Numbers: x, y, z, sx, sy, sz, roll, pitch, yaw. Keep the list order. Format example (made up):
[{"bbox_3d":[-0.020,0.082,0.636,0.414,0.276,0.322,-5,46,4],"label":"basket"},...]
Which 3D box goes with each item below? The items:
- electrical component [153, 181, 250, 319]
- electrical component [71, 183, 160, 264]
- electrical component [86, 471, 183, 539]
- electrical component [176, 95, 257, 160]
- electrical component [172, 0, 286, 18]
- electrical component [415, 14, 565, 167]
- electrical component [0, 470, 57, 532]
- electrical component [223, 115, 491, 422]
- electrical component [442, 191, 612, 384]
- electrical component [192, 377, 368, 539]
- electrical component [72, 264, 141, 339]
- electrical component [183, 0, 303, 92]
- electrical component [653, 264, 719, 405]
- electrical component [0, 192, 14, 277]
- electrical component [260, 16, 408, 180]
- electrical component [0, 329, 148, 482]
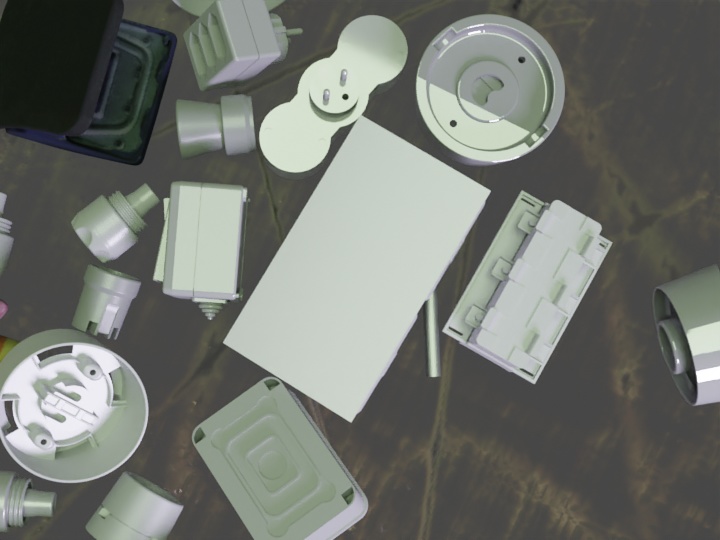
[{"bbox_3d":[-0.115,-0.013,0.779,0.061,0.061,0.096,4,86,-3],"label":"electrical component"},{"bbox_3d":[-0.176,-0.038,0.787,0.062,0.043,0.043,-39,89,-6],"label":"electrical component"},{"bbox_3d":[-0.159,0.176,0.768,0.055,0.055,0.047,31,81,-1],"label":"electrical component"},{"bbox_3d":[-0.106,-0.106,0.795,0.055,0.045,0.045,-5,86,-4],"label":"electrical component"},{"bbox_3d":[-0.094,-0.231,0.781,0.099,0.099,0.064,-8,80,-4],"label":"electrical component"},{"bbox_3d":[0.092,-0.128,0.799,0.108,0.060,0.108,0,86,-3],"label":"electrical component"},{"bbox_3d":[-0.250,0.165,0.769,0.062,0.043,0.043,5,86,-4],"label":"electrical component"},{"bbox_3d":[0.000,0.000,0.774,0.105,0.060,0.186,31,90,7],"label":"electrical component"},{"bbox_3d":[0.126,0.012,0.790,0.079,0.063,0.121,30,85,-1],"label":"electrical component"},{"bbox_3d":[-0.056,0.143,0.758,0.078,0.057,0.113,-35,67,-5],"label":"electrical component"},{"bbox_3d":[-0.186,0.023,0.785,0.040,0.040,0.046,20,90,-2],"label":"electrical component"},{"bbox_3d":[-0.079,-0.169,0.795,0.077,0.066,0.047,-15,86,-33],"label":"electrical component"},{"bbox_3d":[0.253,0.048,0.780,0.064,0.099,0.099,-16,87,2],"label":"electrical component"},{"bbox_3d":[-0.273,-0.027,0.781,0.043,0.043,0.062,13,84,-2],"label":"electrical component"},{"bbox_3d":[-0.019,-0.129,0.787,0.052,0.073,0.138,41,85,0],"label":"electrical component"},{"bbox_3d":[-0.205,0.092,0.752,0.099,0.064,0.099,-11,113,-28],"label":"electrical component"}]
